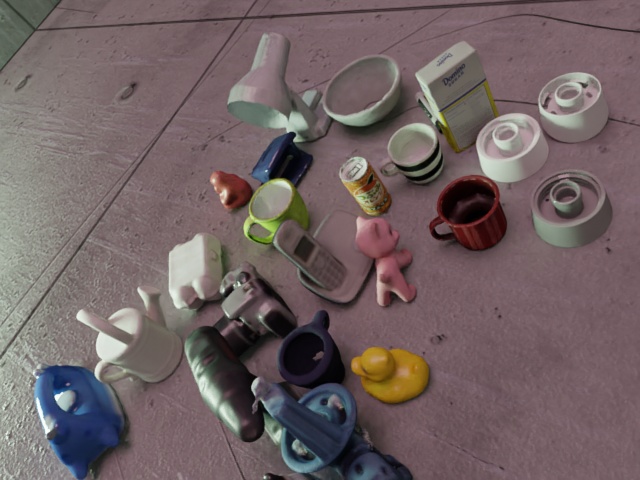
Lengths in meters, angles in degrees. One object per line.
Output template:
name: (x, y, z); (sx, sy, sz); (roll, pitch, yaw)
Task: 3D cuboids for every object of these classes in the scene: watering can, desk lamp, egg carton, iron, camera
watering can: (-0.336, 0.162, 1.000); (0.100, 0.195, 0.173); (-5, 56, 30)
desk lamp: (-0.072, -0.289, 1.145); (0.117, 0.214, 0.203); (5, 61, 35)
egg carton: (-0.233, 0.059, 1.096); (0.107, 0.070, 0.150); (-26, 48, 14)
iron: (-0.453, 0.289, 1.019); (0.119, 0.142, 0.257); (-45, 46, -3)
camera: (-0.135, 0.124, 0.966); (0.137, 0.101, 0.142); (-43, 46, -1)

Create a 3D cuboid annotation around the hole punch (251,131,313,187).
hole punch: (-0.088, -0.159, 1.146); (0.100, 0.091, 0.109); (17, 69, 39)

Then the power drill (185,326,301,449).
power drill: (-0.095, 0.218, 0.798); (0.076, 0.209, 0.228); (-47, 47, -5)

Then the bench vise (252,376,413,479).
bench vise: (0.018, 0.238, 0.704); (0.206, 0.220, 0.121); (11, 65, 37)

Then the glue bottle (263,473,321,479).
glue bottle: (-0.019, 0.313, 0.706); (0.077, 0.174, 0.037); (23, 72, 41)

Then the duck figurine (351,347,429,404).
duck figurine: (0.093, 0.178, 0.793); (0.104, 0.086, 0.077); (-8, 55, 28)

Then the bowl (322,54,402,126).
bowl: (0.094, -0.282, 1.131); (0.167, 0.075, 0.167); (-17, 51, 22)

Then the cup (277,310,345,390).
cup: (0.001, 0.172, 0.849); (0.091, 0.095, 0.118); (3, 61, 34)

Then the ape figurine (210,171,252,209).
ape figurine: (-0.189, -0.110, 1.174); (0.076, 0.092, 0.078); (0, 59, 32)

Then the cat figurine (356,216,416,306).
cat figurine: (0.094, 0.022, 0.882); (0.067, 0.118, 0.127); (-19, 50, 20)

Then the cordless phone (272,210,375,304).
cordless phone: (0.008, 0.003, 0.903); (0.093, 0.186, 0.148); (10, 65, 37)
